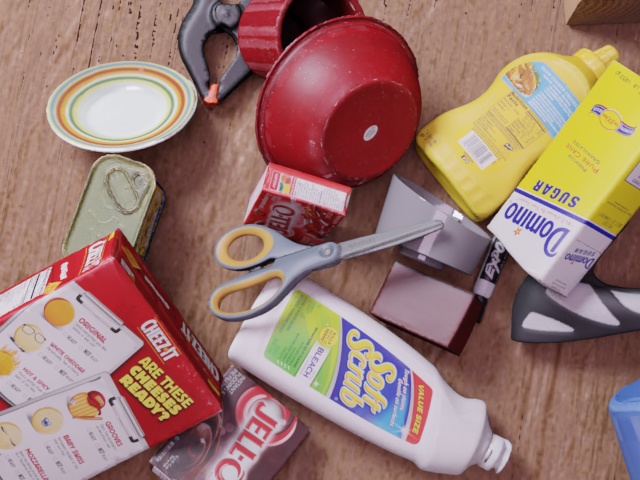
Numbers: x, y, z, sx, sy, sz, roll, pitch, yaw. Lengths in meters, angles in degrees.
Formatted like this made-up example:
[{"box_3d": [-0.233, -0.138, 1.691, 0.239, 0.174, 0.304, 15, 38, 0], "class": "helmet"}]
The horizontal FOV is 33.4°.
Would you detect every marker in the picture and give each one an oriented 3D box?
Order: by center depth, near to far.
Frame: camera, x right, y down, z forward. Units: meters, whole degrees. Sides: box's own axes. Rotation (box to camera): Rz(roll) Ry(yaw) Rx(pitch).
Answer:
[{"box_3d": [0.154, 0.020, 0.945, 0.020, 0.020, 0.121, 23, 85, 4], "class": "marker"}]

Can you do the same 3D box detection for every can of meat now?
[{"box_3d": [-0.174, -0.015, 0.925, 0.057, 0.084, 0.102, 18, 84, 3], "class": "can of meat"}]

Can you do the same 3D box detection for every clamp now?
[{"box_3d": [-0.075, -0.206, 0.967, 0.120, 0.039, 0.171, 1, 91, 1], "class": "clamp"}]

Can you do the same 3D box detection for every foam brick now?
[{"box_3d": [0.093, 0.060, 0.916, 0.078, 0.053, 0.051, 23, 83, 23], "class": "foam brick"}]

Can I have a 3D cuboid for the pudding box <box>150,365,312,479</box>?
[{"box_3d": [-0.076, 0.177, 0.908, 0.090, 0.039, 0.113, 38, 68, 6], "class": "pudding box"}]

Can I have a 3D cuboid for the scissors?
[{"box_3d": [-0.006, 0.001, 0.885, 0.202, 0.016, 0.096, -28, 55, 3], "class": "scissors"}]

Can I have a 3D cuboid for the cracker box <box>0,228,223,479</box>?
[{"box_3d": [-0.211, 0.112, 0.871, 0.214, 0.072, 0.164, -28, 114, 7], "class": "cracker box"}]

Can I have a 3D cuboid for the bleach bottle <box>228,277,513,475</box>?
[{"box_3d": [0.052, 0.120, 0.916, 0.251, 0.068, 0.102, 29, 82, 2], "class": "bleach bottle"}]

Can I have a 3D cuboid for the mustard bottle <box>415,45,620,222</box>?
[{"box_3d": [0.184, -0.108, 0.939, 0.191, 0.058, 0.096, -37, 77, -3], "class": "mustard bottle"}]

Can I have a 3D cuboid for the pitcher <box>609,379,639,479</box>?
[{"box_3d": [0.313, 0.227, 0.845, 0.145, 0.149, 0.243, -21, 88, 18], "class": "pitcher"}]

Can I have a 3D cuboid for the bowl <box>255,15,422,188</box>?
[{"box_3d": [0.029, -0.102, 0.895, 0.162, 0.162, 0.055, -41, 42, -3], "class": "bowl"}]

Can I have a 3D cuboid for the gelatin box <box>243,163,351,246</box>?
[{"box_3d": [-0.021, -0.027, 0.913, 0.073, 0.089, 0.030, 17, 67, -9], "class": "gelatin box"}]

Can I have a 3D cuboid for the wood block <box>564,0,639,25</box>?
[{"box_3d": [0.262, -0.305, 0.945, 0.091, 0.090, 0.206, -3, 83, 1], "class": "wood block"}]

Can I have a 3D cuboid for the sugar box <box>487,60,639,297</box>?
[{"box_3d": [0.220, -0.050, 0.870, 0.048, 0.093, 0.176, 27, 107, -33], "class": "sugar box"}]

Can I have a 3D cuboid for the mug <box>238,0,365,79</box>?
[{"box_3d": [-0.023, -0.187, 0.922, 0.093, 0.082, 0.117, -35, 116, -23], "class": "mug"}]
